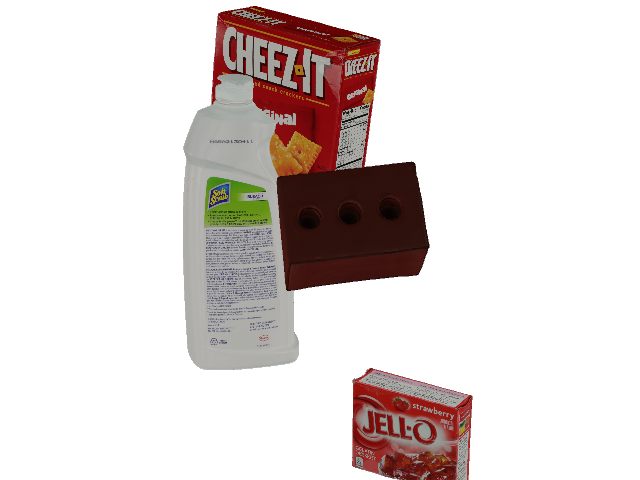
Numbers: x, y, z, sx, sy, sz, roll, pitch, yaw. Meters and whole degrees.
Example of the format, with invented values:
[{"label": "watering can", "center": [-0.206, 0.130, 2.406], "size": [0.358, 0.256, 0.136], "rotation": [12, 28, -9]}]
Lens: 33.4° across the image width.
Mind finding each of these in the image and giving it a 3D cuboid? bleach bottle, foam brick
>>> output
[{"label": "bleach bottle", "center": [-0.066, -0.015, 0.910], "size": [0.102, 0.251, 0.068], "rotation": [-4, 22, -16]}, {"label": "foam brick", "center": [0.016, -0.007, 0.592], "size": [0.078, 0.053, 0.051], "rotation": [-7, -18, -3]}]

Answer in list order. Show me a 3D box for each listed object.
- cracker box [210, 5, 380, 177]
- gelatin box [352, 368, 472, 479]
[{"label": "cracker box", "center": [-0.035, -0.117, 1.104], "size": [0.164, 0.214, 0.071], "rotation": [21, 28, 30]}, {"label": "gelatin box", "center": [0.066, 0.142, 0.791], "size": [0.089, 0.073, 0.030], "rotation": [12, 21, 30]}]
